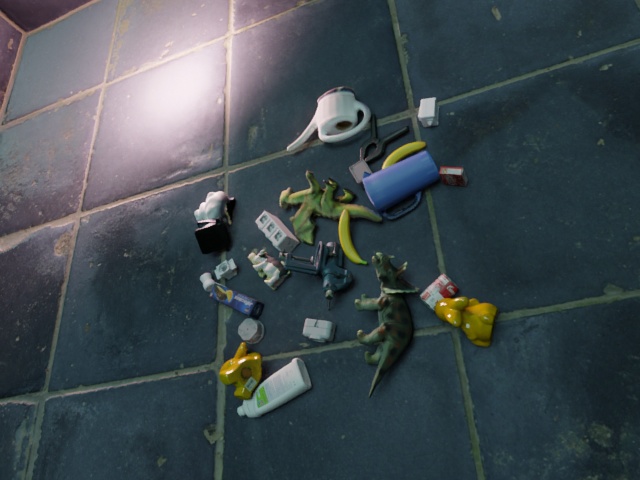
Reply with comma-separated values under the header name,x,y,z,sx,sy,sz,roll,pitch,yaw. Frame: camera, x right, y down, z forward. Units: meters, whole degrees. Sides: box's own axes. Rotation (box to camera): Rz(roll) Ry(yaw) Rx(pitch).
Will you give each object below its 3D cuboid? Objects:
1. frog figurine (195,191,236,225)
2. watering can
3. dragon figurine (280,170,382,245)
name,x,y,z,sx,sy,sz,roll,pitch,yaw
frog figurine,-0.423,-0.120,2.008,0.159,0.122,0.138,-1,85,13
watering can,0.027,-0.463,1.974,0.346,0.102,0.229,-13,60,20
dragon figurine,0.006,-0.092,1.820,0.415,0.122,0.241,39,103,31
